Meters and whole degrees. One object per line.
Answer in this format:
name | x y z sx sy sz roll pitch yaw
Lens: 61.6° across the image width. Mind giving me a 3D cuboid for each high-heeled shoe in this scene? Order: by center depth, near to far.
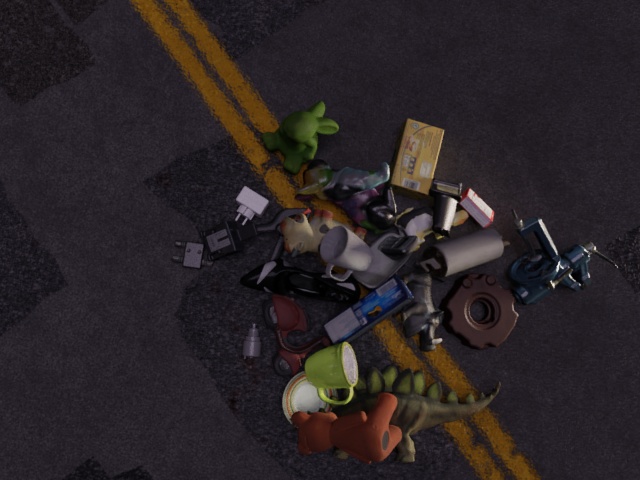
high-heeled shoe | -0.039 0.108 1.170 0.249 0.145 0.086 -9 124 -21

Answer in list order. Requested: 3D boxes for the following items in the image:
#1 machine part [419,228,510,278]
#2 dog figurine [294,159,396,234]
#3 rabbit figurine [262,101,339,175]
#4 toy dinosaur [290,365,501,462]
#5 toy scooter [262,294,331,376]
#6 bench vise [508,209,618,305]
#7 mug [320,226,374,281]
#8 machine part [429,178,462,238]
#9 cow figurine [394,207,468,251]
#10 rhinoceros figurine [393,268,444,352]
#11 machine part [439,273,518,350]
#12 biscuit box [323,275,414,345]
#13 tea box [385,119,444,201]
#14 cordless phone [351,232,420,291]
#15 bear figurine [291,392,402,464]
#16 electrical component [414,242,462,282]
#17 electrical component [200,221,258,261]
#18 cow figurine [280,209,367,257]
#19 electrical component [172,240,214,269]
machine part | 0.327 0.028 1.216 0.243 0.079 0.079 -16 84 -23
dog figurine | 0.053 -0.097 1.236 0.219 0.108 0.191 -9 86 -3
rabbit figurine | -0.038 -0.236 1.210 0.159 0.170 0.121 -31 87 -9
toy dinosaur | 0.170 0.378 1.178 0.472 0.105 0.198 2 80 -7
toy scooter | -0.051 0.203 1.194 0.135 0.075 0.183 -12 87 -8
bench vise | 0.525 0.034 1.244 0.224 0.129 0.240 -31 111 12
mug | 0.061 0.038 1.153 0.107 0.081 0.109 26 78 -37
machine part | 0.283 -0.074 1.226 0.084 0.039 0.139 12 69 -7
cow figurine | 0.262 -0.047 1.271 0.167 0.068 0.098 -26 75 -11
rhinoceros figurine | 0.228 0.161 1.237 0.112 0.073 0.190 -2 81 -14
machine part | 0.372 0.167 1.256 0.179 0.056 0.179 1 83 -6
biscuit box | 0.108 0.158 1.186 0.203 0.062 0.059 -35 68 10
tea box | 0.225 -0.191 1.285 0.098 0.068 0.169 18 79 -4
cordless phone | 0.150 0.047 1.184 0.146 0.184 0.088 -42 93 -10
bear figurine | 0.051 0.380 1.087 0.196 0.132 0.120 -3 108 31
electrical component | 0.285 0.054 1.267 0.102 0.045 0.078 33 78 -1
electrical component | -0.201 -0.004 1.200 0.119 0.047 0.074 -17 85 18
cow figurine | -0.002 -0.004 1.206 0.195 0.086 0.127 23 83 -25
electrical component | -0.286 0.032 1.218 0.094 0.021 0.063 9 80 -4
